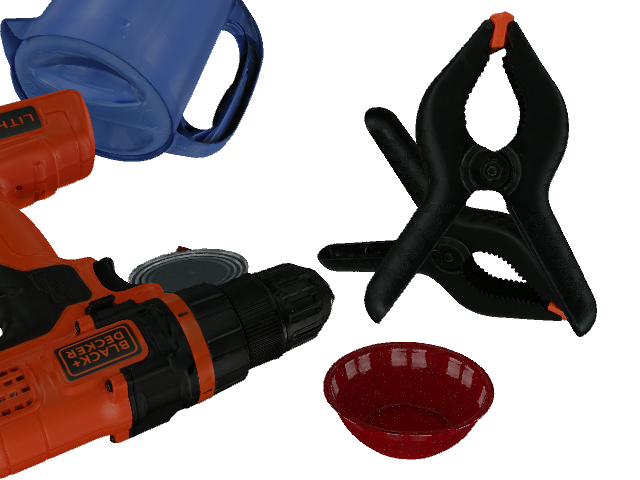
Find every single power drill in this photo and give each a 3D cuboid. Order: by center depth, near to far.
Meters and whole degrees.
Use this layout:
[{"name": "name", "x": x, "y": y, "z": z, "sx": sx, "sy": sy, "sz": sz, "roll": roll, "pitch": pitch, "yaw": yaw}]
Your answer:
[{"name": "power drill", "x": -0.110, "y": 0.007, "z": 0.515, "sx": 0.184, "sy": 0.057, "sz": 0.188, "roll": -20, "pitch": 53, "yaw": -26}]

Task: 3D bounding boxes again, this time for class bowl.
[{"name": "bowl", "x": 0.083, "y": 0.160, "z": 1.022, "sx": 0.162, "sy": 0.055, "sz": 0.162, "roll": -1, "pitch": 26, "yaw": 0}]

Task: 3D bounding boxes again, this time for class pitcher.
[{"name": "pitcher", "x": -0.125, "y": -0.186, "z": 0.852, "sx": 0.145, "sy": 0.242, "sz": 0.149, "roll": 5, "pitch": -36, "yaw": 26}]

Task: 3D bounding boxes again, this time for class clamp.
[{"name": "clamp", "x": 0.078, "y": -0.030, "z": 0.559, "sx": 0.120, "sy": 0.171, "sz": 0.039, "roll": -5, "pitch": 0, "yaw": -3}, {"name": "clamp", "x": 0.101, "y": -0.005, "z": 0.816, "sx": 0.210, "sy": 0.165, "sz": 0.036, "roll": 23, "pitch": 44, "yaw": 15}]

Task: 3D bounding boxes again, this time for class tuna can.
[{"name": "tuna can", "x": -0.093, "y": 0.037, "z": 0.766, "sx": 0.086, "sy": 0.034, "sz": 0.086, "roll": -4, "pitch": 21, "yaw": 2}]

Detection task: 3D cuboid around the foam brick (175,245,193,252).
[{"name": "foam brick", "x": -0.122, "y": 0.048, "z": 1.119, "sx": 0.078, "sy": 0.051, "sz": 0.053, "roll": 15, "pitch": 31, "yaw": 3}]
